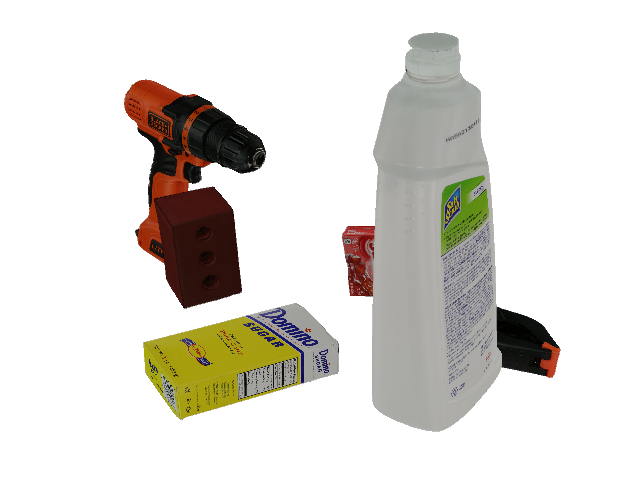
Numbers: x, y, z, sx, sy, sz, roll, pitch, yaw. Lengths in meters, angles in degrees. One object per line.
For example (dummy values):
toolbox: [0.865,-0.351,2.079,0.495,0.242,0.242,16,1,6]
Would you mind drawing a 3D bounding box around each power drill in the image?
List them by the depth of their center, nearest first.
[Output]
power drill: [-0.129,-0.056,1.093,0.185,0.188,0.057,30,38,35]

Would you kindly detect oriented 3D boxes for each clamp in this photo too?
clamp: [0.159,0.078,1.025,0.172,0.039,0.120,25,37,30]

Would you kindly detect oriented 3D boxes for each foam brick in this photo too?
foam brick: [-0.098,0.004,0.862,0.053,0.078,0.051,-15,30,-18]

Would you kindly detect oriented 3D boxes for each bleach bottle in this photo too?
bleach bottle: [0.073,-0.007,0.665,0.068,0.251,0.102,16,35,29]

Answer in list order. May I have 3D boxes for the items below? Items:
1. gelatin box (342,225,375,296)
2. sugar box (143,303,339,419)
gelatin box: [0.069,0.025,1.294,0.073,0.089,0.030,1,30,17]
sugar box: [-0.079,0.117,1.073,0.176,0.048,0.093,-16,32,-24]
